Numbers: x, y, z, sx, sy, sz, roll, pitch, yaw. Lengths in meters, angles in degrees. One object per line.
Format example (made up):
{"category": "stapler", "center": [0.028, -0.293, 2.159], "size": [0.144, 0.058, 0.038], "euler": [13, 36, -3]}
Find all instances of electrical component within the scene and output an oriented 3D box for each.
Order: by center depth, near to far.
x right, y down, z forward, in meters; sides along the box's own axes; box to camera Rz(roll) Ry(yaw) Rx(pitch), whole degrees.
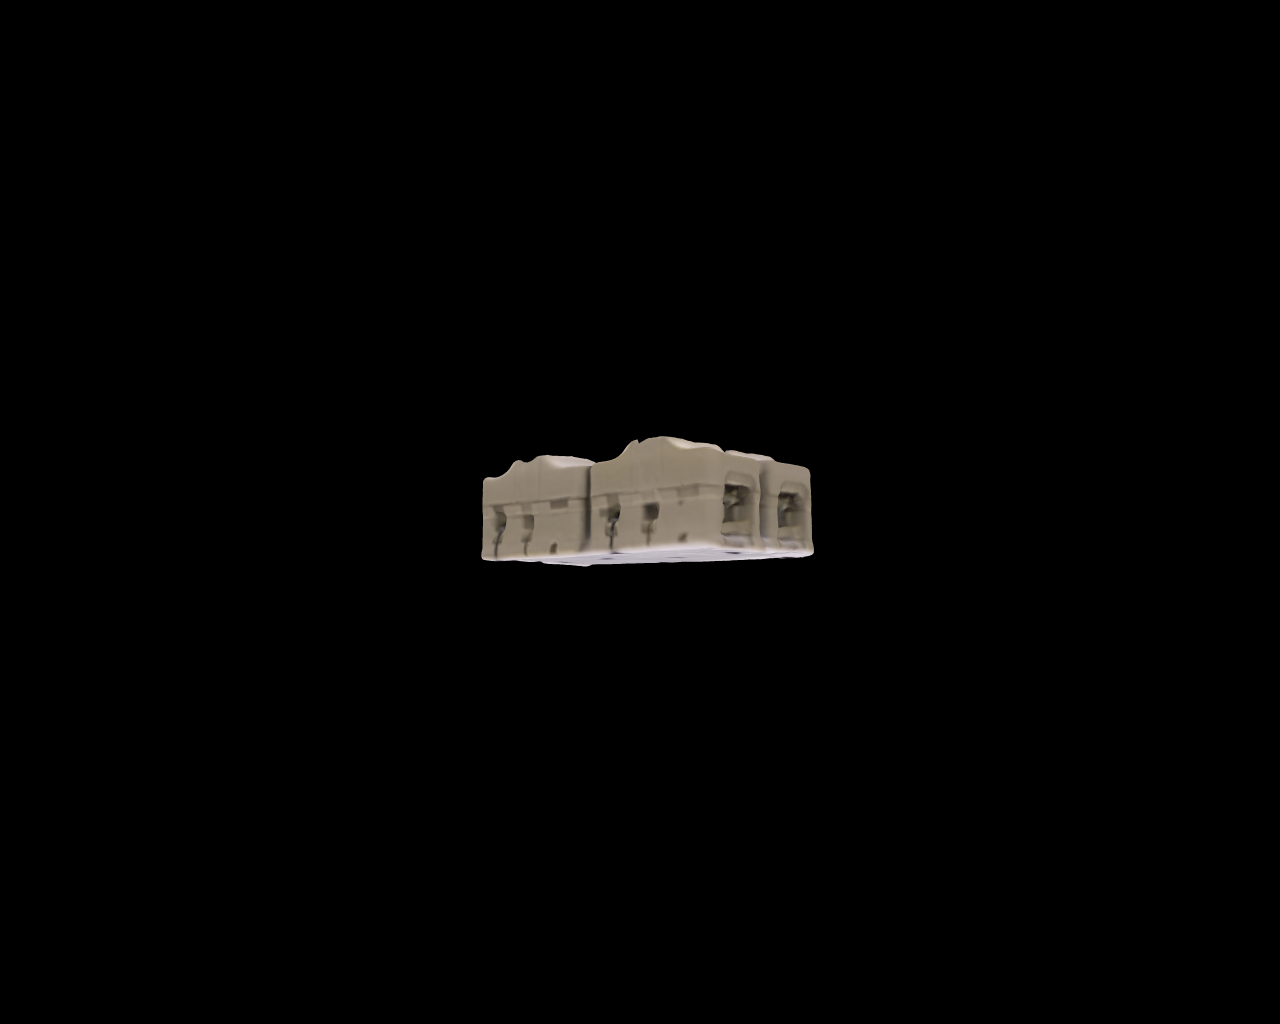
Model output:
{"category": "electrical component", "center": [0.001, -0.003, 0.650], "size": [0.186, 0.060, 0.105], "euler": [-5, -8, 40]}
